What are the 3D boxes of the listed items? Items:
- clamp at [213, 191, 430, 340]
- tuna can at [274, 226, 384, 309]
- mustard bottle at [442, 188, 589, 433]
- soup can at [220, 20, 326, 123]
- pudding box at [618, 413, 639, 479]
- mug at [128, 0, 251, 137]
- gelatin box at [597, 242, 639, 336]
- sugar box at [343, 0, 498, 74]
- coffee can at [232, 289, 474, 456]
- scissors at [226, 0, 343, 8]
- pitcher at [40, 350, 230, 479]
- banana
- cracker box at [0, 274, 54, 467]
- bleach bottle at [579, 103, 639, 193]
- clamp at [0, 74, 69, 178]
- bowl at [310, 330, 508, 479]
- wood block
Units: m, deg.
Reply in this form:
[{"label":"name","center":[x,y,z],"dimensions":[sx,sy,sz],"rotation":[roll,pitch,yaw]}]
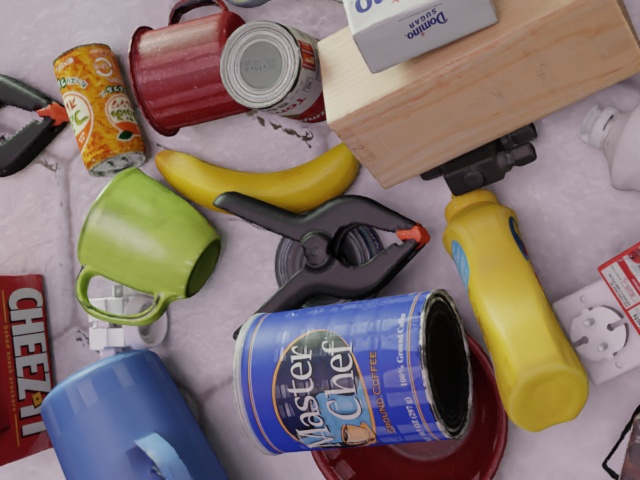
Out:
[{"label":"clamp","center":[-0.005,0.001,0.813],"dimensions":[0.172,0.039,0.120],"rotation":[-20,88,16]},{"label":"tuna can","center":[0.007,0.020,0.848],"dimensions":[0.086,0.033,0.086],"rotation":[0,91,23]},{"label":"mustard bottle","center":[0.129,0.033,0.754],"dimensions":[0.058,0.096,0.192],"rotation":[-21,54,7]},{"label":"soup can","center":[-0.025,-0.129,0.823],"dimensions":[0.069,0.102,0.068],"rotation":[0,90,23]},{"label":"pudding box","center":[0.247,0.168,0.680],"dimensions":[0.114,0.039,0.090],"rotation":[15,97,23]},{"label":"mug","center":[-0.097,-0.148,0.868],"dimensions":[0.082,0.093,0.117],"rotation":[-10,65,18]},{"label":"gelatin box","center":[0.239,0.026,0.702],"dimensions":[0.089,0.030,0.073],"rotation":[-39,78,37]},{"label":"sugar box","center":[0.055,-0.203,0.741],"dimensions":[0.093,0.048,0.176],"rotation":[-22,48,12]},{"label":"coffee can","center":[0.024,0.093,0.743],"dimensions":[0.140,0.102,0.103],"rotation":[-10,87,23]},{"label":"scissors","center":[-0.008,-0.219,0.826],"dimensions":[0.202,0.016,0.096],"rotation":[10,83,44]},{"label":"pitcher","center":[-0.127,0.211,0.854],"dimensions":[0.149,0.144,0.243],"rotation":[-34,75,19]},{"label":"banana","center":[-0.048,-0.051,0.873],"dimensions":[0.198,0.037,0.069],"rotation":[-6,70,22]},{"label":"cracker box","center":[-0.309,0.114,0.889],"dimensions":[0.072,0.213,0.164],"rotation":[-7,88,21]},{"label":"bleach bottle","center":[0.287,-0.019,0.712],"dimensions":[0.251,0.068,0.103],"rotation":[30,105,23]},{"label":"clamp","center":[-0.325,-0.091,0.990],"dimensions":[0.210,0.036,0.164],"rotation":[0,91,23]},{"label":"bowl","center":[0.069,0.129,0.810],"dimensions":[0.162,0.055,0.162],"rotation":[0,91,23]},{"label":"wood block","center":[0.110,-0.131,0.756],"dimensions":[0.206,0.090,0.091],"rotation":[-25,47,21]}]
